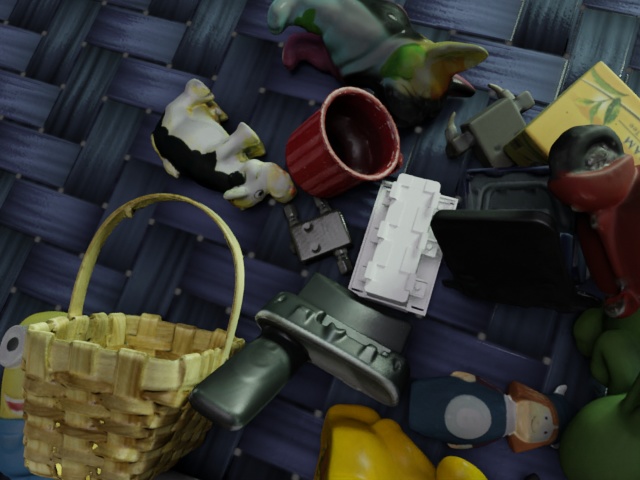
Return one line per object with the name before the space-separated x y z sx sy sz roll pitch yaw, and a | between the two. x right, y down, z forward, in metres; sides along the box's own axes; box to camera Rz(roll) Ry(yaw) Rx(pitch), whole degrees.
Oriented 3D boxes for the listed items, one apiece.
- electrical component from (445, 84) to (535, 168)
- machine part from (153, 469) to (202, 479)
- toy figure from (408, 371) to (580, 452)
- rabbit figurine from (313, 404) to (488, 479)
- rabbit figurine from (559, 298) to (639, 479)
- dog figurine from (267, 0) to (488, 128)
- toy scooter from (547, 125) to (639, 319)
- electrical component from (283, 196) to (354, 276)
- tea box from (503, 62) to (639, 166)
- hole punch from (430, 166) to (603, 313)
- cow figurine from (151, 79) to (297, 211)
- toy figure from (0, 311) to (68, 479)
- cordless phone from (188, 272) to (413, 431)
electrical component | 0.179 -0.113 0.550 0.102 0.045 0.078 -40 102 0
machine part | -0.116 0.246 0.462 0.243 0.079 0.079 4 76 29
toy figure | 0.157 0.156 0.478 0.155 0.058 0.064 3 115 8
rabbit figurine | 0.082 0.209 0.440 0.173 0.162 0.122 20 67 -4
rabbit figurine | 0.259 0.126 0.409 0.121 0.159 0.170 40 73 7
dog figurine | 0.069 -0.220 0.564 0.219 0.108 0.191 19 77 9
toy scooter | 0.252 -0.008 0.399 0.184 0.075 0.135 4 79 -16
electrical component | -0.001 -0.002 0.560 0.063 0.021 0.094 -22 74 3
tea box | 0.268 -0.062 0.492 0.098 0.068 0.169 -44 87 -3
hole punch | 0.174 -0.004 0.479 0.142 0.115 0.092 2 43 38
cow figurine | -0.106 -0.083 0.572 0.098 0.068 0.167 -44 74 -4
toy figure | -0.276 0.162 0.533 0.082 0.089 0.180 1 85 -22
cordless phone | -0.007 0.112 0.445 0.147 0.184 0.088 28 114 15
